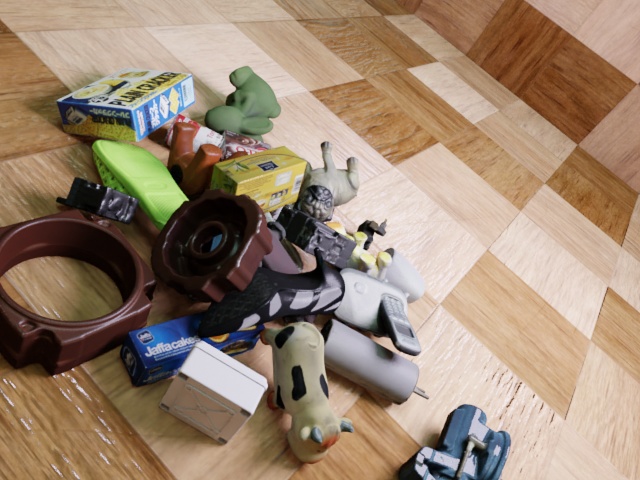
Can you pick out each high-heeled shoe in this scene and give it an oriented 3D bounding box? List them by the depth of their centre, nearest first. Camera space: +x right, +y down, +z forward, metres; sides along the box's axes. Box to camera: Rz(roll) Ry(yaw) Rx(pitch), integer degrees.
[{"bbox_3d":[-0.065,0.107,0.825,0.249,0.145,0.086,-31,45,-21],"label":"high-heeled shoe"}]

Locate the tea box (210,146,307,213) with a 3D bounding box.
[{"bbox_3d":[-0.113,-0.100,0.971,0.068,0.098,0.169,39,40,27],"label":"tea box"}]

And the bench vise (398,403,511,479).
[{"bbox_3d":[0.249,0.370,0.802,0.241,0.128,0.224,32,36,8],"label":"bench vise"}]

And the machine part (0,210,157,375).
[{"bbox_3d":[-0.343,0.061,0.725,0.201,0.087,0.201,48,39,15],"label":"machine part"}]

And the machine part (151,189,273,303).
[{"bbox_3d":[-0.157,0.007,0.786,0.056,0.179,0.179,59,10,-52],"label":"machine part"}]

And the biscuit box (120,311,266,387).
[{"bbox_3d":[-0.179,0.146,0.775,0.202,0.059,0.063,-11,57,-43],"label":"biscuit box"}]

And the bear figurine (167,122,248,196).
[{"bbox_3d":[-0.183,-0.140,1.013,0.196,0.131,0.120,-10,45,-46],"label":"bear figurine"}]

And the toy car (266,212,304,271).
[{"bbox_3d":[-0.107,-0.006,0.994,0.073,0.056,0.202,-13,58,-44],"label":"toy car"}]

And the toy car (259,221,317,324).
[{"bbox_3d":[-0.063,0.062,0.899,0.202,0.053,0.089,58,44,-29],"label":"toy car"}]

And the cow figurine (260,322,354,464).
[{"bbox_3d":[-0.019,0.213,0.761,0.085,0.127,0.195,0,79,-34],"label":"cow figurine"}]

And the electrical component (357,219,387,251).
[{"bbox_3d":[0.103,-0.009,1.125,0.045,0.102,0.078,22,64,-11],"label":"electrical component"}]

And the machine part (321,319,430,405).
[{"bbox_3d":[0.074,0.201,0.889,0.243,0.079,0.079,28,38,-6],"label":"machine part"}]

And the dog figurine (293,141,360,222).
[{"bbox_3d":[0.023,-0.088,1.144,0.172,0.121,0.191,25,46,-27],"label":"dog figurine"}]

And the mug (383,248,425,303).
[{"bbox_3d":[0.159,0.084,1.076,0.107,0.081,0.110,36,33,-15],"label":"mug"}]

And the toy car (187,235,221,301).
[{"bbox_3d":[-0.159,0.031,0.884,0.102,0.109,0.162,33,43,-38],"label":"toy car"}]

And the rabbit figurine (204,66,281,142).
[{"bbox_3d":[-0.180,-0.279,1.215,0.159,0.121,0.170,44,56,0],"label":"rabbit figurine"}]

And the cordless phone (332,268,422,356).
[{"bbox_3d":[0.091,0.133,0.914,0.146,0.088,0.184,23,15,-15],"label":"cordless phone"}]

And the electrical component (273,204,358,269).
[{"bbox_3d":[-0.002,-0.003,0.963,0.134,0.058,0.115,25,7,-43],"label":"electrical component"}]

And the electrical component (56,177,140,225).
[{"bbox_3d":[-0.353,-0.063,0.839,0.119,0.047,0.074,16,-6,29],"label":"electrical component"}]

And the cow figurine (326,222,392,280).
[{"bbox_3d":[0.059,0.035,1.058,0.068,0.098,0.168,-7,35,-36],"label":"cow figurine"}]
